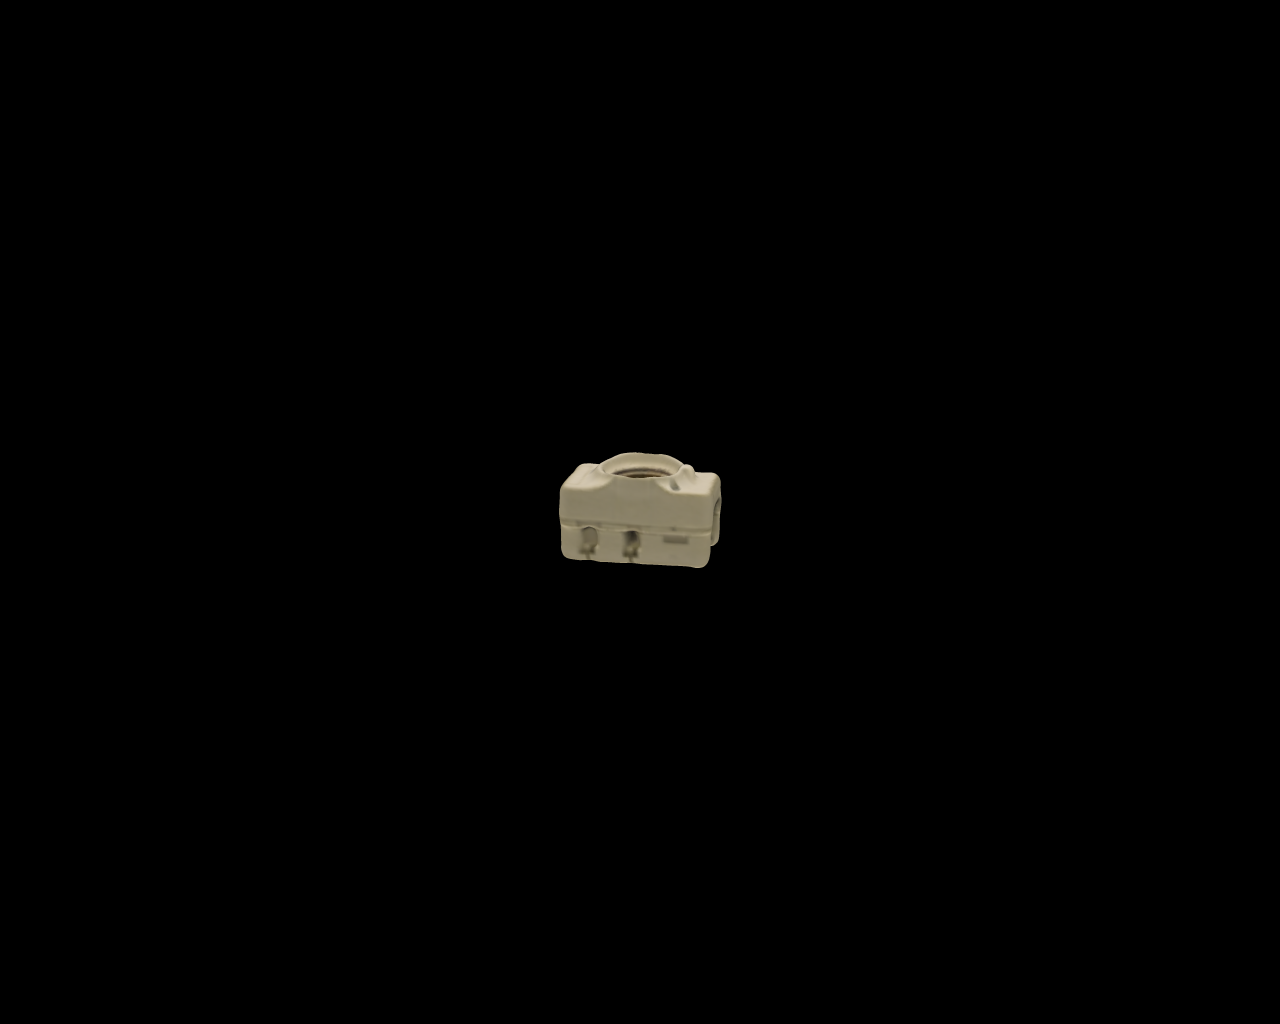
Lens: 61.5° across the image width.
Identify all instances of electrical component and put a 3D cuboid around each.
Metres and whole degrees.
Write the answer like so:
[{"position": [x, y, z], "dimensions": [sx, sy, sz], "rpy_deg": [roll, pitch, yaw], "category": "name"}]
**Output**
[{"position": [0.001, -0.003, 0.650], "dimensions": [0.089, 0.055, 0.050], "rpy_deg": [4, 20, 12], "category": "electrical component"}]
